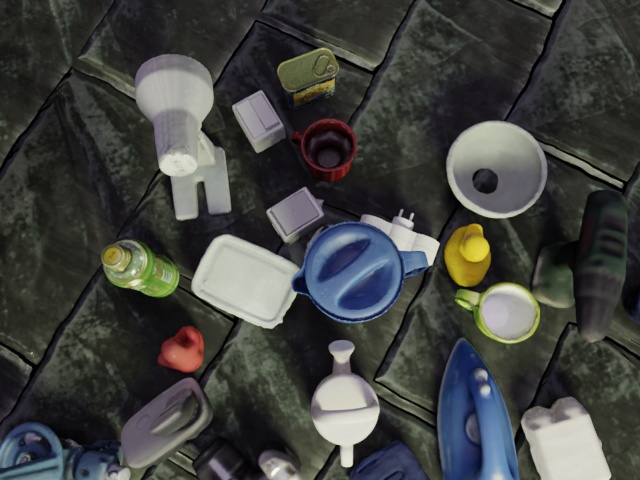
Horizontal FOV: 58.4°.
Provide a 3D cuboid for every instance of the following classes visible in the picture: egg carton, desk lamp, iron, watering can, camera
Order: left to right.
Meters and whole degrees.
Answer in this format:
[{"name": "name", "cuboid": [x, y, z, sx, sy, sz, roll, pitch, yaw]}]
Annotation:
[{"name": "desk lamp", "cuboid": [-0.213, -0.158, 0.915, 0.118, 0.213, 0.203, -10, 79, -1]}, {"name": "camera", "cuboid": [-0.118, 0.359, 0.869, 0.143, 0.101, 0.136, -44, 81, -7]}, {"name": "watering can", "cuboid": [0.033, 0.240, 0.843, 0.101, 0.194, 0.173, -24, 79, -4]}, {"name": "iron", "cuboid": [0.242, 0.275, 0.860, 0.118, 0.141, 0.258, -6, 79, 0]}, {"name": "egg carton", "cuboid": [0.378, 0.325, 0.885, 0.107, 0.069, 0.150, -17, 79, -2]}]

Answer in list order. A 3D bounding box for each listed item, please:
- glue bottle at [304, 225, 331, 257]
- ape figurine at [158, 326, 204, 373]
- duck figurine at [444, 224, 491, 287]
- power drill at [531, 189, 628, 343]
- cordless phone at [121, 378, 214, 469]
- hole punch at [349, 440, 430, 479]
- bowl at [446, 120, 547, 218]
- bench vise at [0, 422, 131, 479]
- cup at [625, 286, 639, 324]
[{"name": "glue bottle", "cuboid": [0.008, 0.003, 0.901, 0.078, 0.173, 0.037, -43, 81, -7]}, {"name": "ape figurine", "cuboid": [-0.225, 0.176, 0.911, 0.078, 0.092, 0.076, -26, 79, -4]}, {"name": "duck figurine", "cuboid": [0.248, 0.022, 0.939, 0.077, 0.086, 0.104, 5, 79, 2]}, {"name": "power drill", "cuboid": [0.397, 0.047, 0.870, 0.075, 0.208, 0.230, 16, 79, 4]}, {"name": "cordless phone", "cuboid": [-0.239, 0.276, 0.844, 0.147, 0.185, 0.094, -39, 80, -6]}, {"name": "hole punch", "cuboid": [0.107, 0.371, 0.869, 0.109, 0.091, 0.101, -34, 80, -6]}, {"name": "bowl", "cuboid": [0.290, -0.112, 0.971, 0.167, 0.075, 0.167, 0, 79, 1]}, {"name": "bench vise", "cuboid": [-0.389, 0.318, 0.820, 0.207, 0.220, 0.121, -12, 79, -1]}, {"name": "cup", "cuboid": [0.528, 0.093, 0.916, 0.091, 0.095, 0.118, -15, 79, -2]}]
